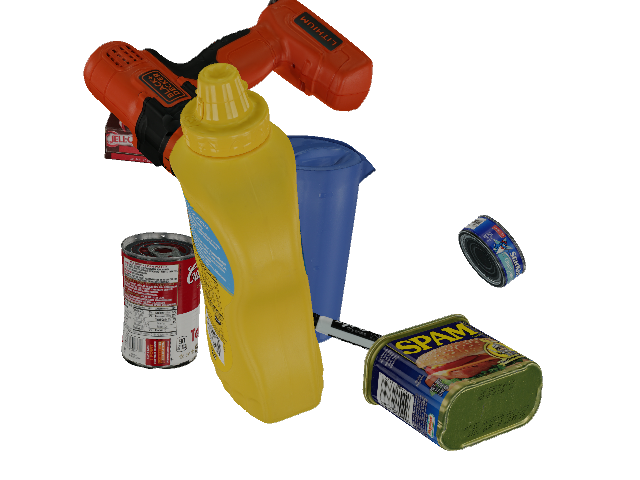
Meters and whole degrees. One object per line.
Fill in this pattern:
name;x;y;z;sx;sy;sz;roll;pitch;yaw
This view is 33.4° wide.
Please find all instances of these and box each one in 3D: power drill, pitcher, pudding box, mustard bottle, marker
power drill;-0.049;-0.102;0.777;0.184;0.057;0.187;43;48;20
pitcher;-0.034;0.001;1.300;0.149;0.243;0.144;17;25;28
pudding box;-0.159;-0.114;1.047;0.090;0.039;0.113;7;28;-5
mustard bottle;-0.038;-0.003;0.537;0.058;0.191;0.096;-17;42;-12
marker;0.027;0.092;1.060;0.121;0.020;0.020;19;0;2

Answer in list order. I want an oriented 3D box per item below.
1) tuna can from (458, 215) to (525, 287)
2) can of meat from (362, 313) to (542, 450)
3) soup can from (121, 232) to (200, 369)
tuna can;0.204;0.014;1.279;0.033;0.086;0.086;-35;9;-14
can of meat;0.096;0.101;0.764;0.101;0.057;0.084;-13;27;-34
soup can;-0.137;0.051;0.915;0.068;0.102;0.068;4;18;-1
